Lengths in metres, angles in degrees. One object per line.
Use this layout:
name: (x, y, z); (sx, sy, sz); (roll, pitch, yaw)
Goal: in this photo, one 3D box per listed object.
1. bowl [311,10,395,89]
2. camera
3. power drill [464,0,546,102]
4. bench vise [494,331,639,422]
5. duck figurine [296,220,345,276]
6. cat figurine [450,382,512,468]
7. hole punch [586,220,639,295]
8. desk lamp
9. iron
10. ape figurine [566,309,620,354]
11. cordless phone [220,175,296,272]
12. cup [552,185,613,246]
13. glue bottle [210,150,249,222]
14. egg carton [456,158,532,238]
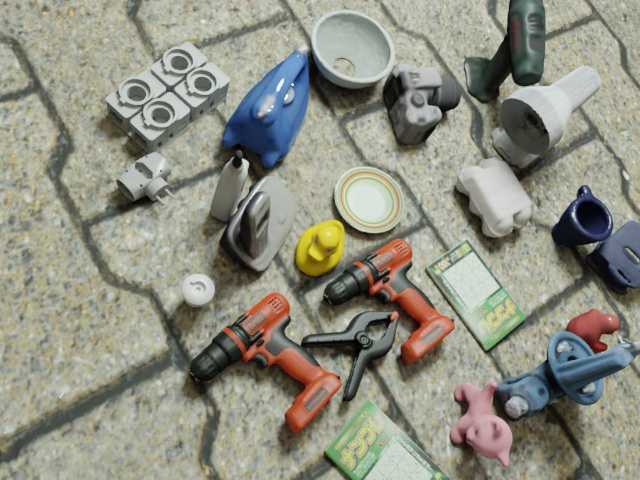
bowl: (0.055, -0.352, 1.101); (0.168, 0.074, 0.167); (6, 68, -14)
camera: (0.208, -0.272, 1.100); (0.137, 0.100, 0.143); (-6, 71, -18)
power drill: (0.369, -0.385, 1.132); (0.076, 0.208, 0.229); (2, 69, -15)
bench vise: (0.394, 0.223, 0.896); (0.121, 0.219, 0.208); (44, 64, 4)
duck figurine: (0.009, 0.003, 0.942); (0.077, 0.086, 0.105); (37, 64, 0)
cat figurine: (0.259, 0.283, 0.889); (0.067, 0.117, 0.128); (15, 66, -10)
hole punch: (0.590, 0.034, 1.099); (0.108, 0.091, 0.101); (47, 64, 5)
desk lamp: (0.415, -0.230, 1.083); (0.204, 0.213, 0.118); (-34, 82, -25)
iron: (-0.067, -0.259, 0.992); (0.119, 0.141, 0.258); (27, 64, -5)
ape figurine: (0.495, 0.157, 1.022); (0.076, 0.092, 0.078); (21, 65, -8)
cordless phone: (-0.083, -0.044, 0.879); (0.094, 0.185, 0.148); (28, 64, -4)
cup: (0.490, -0.038, 1.096); (0.092, 0.095, 0.118); (7, 68, -13)
glue bottle: (-0.135, -0.094, 0.889); (0.037, 0.173, 0.078); (24, 65, -6)
egg carton: (0.328, -0.080, 1.078); (0.107, 0.069, 0.150); (-24, 78, -23)
